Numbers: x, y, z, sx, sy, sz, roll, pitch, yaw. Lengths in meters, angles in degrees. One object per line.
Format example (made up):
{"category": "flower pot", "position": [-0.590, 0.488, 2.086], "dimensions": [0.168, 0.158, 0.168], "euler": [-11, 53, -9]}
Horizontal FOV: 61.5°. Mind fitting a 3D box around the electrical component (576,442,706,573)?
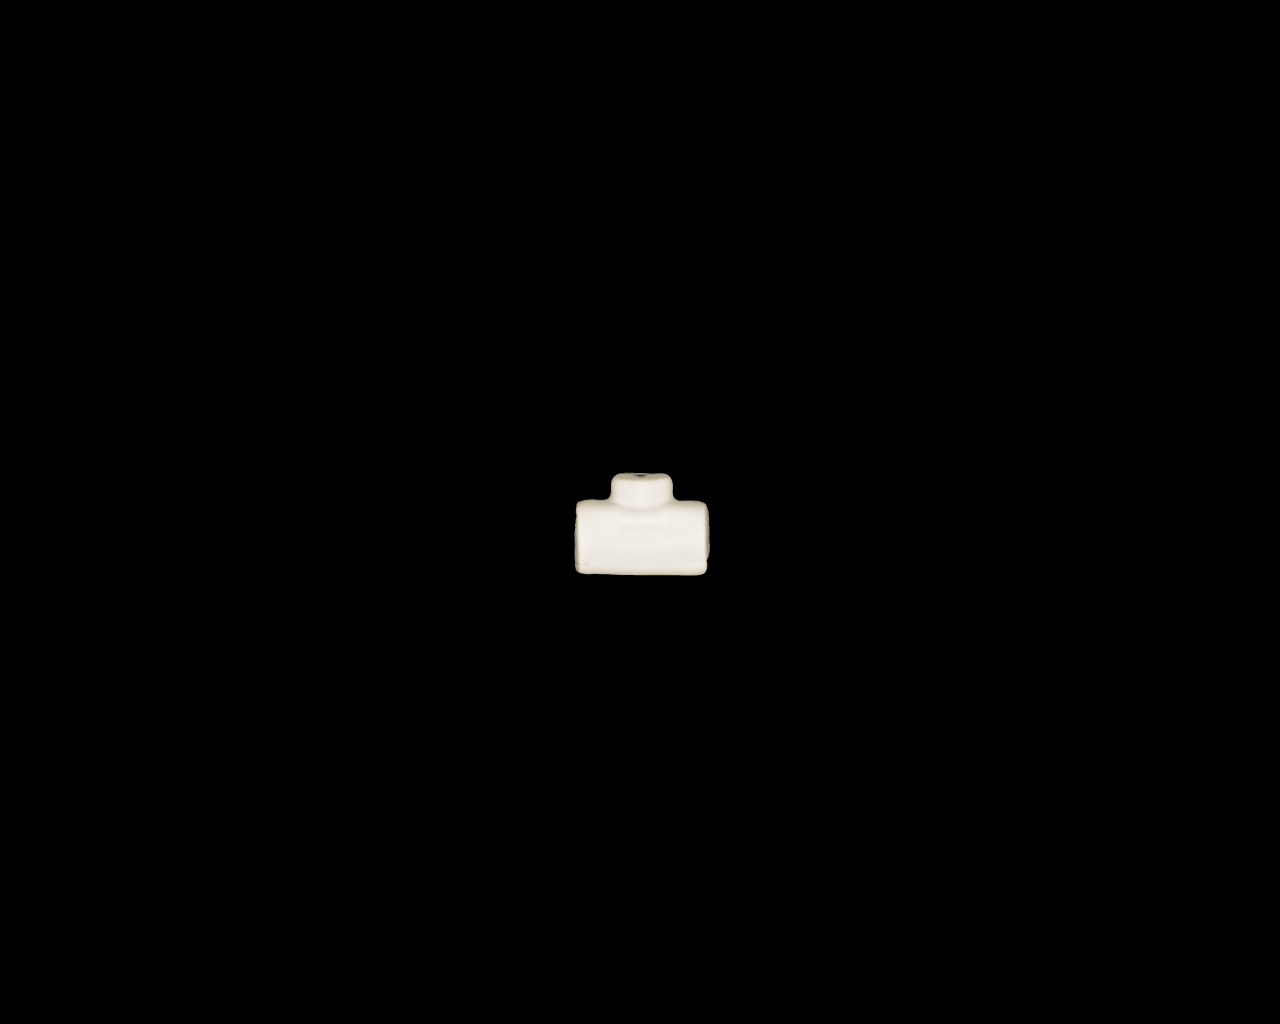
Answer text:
{"category": "electrical component", "position": [0.001, -0.003, 0.650], "dimensions": [0.077, 0.079, 0.043], "euler": [0, 4, 0]}
